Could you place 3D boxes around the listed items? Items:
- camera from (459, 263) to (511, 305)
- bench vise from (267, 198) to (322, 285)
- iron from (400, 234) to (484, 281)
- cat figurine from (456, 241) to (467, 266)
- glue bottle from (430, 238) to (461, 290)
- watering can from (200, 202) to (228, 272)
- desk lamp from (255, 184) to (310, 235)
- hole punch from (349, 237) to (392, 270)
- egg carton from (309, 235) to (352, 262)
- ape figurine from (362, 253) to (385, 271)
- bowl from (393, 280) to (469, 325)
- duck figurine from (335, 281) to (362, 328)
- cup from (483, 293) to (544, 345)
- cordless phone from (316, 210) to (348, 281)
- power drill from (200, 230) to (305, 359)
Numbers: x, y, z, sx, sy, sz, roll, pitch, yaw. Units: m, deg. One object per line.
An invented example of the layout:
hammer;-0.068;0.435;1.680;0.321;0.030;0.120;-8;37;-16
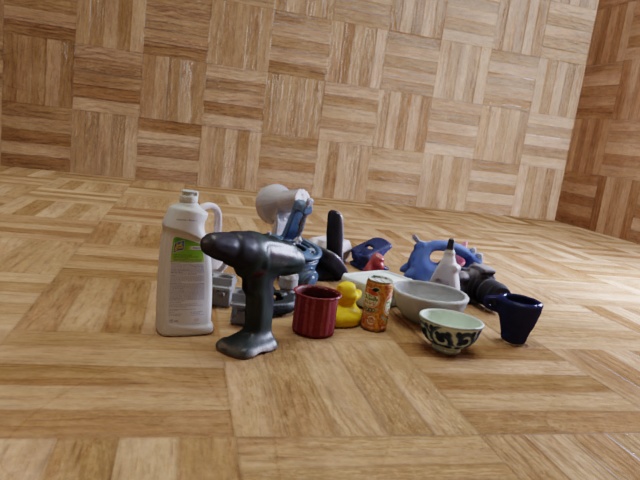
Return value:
camera;0.397;0.116;1.423;0.143;0.101;0.136;3;11;-22
bench vise;-0.081;-0.006;1.420;0.206;0.220;0.122;14;12;31
iron;0.352;0.068;1.541;0.258;0.141;0.118;7;11;-2
cat figurine;0.416;0.063;1.676;0.067;0.118;0.127;3;12;-23
glue bottle;0.298;0.081;1.348;0.077;0.173;0.037;15;13;34
watering can;-0.267;0.011;1.277;0.172;0.194;0.101;10;11;13
desk lamp;-0.100;-0.053;1.678;0.118;0.213;0.202;-1;14;-38
hole punch;0.149;0.040;1.689;0.101;0.091;0.108;2;12;-28
egg carton;0.026;0.030;1.717;0.107;0.069;0.151;13;12;28
ape figurine;0.142;0.079;1.471;0.075;0.092;0.078;16;13;38
bowl;0.233;0.144;1.237;0.167;0.075;0.167;7;11;-1
duck figurine;0.046;0.127;1.165;0.105;0.086;0.077;-3;14;-43
cup;0.392;0.164;1.183;0.117;0.095;0.092;9;11;11
cordless phone;0.014;0.005;1.522;0.094;0.185;0.147;-2;14;-40
power drill;-0.115;0.084;0.954;0.075;0.208;0.230;14;13;33
